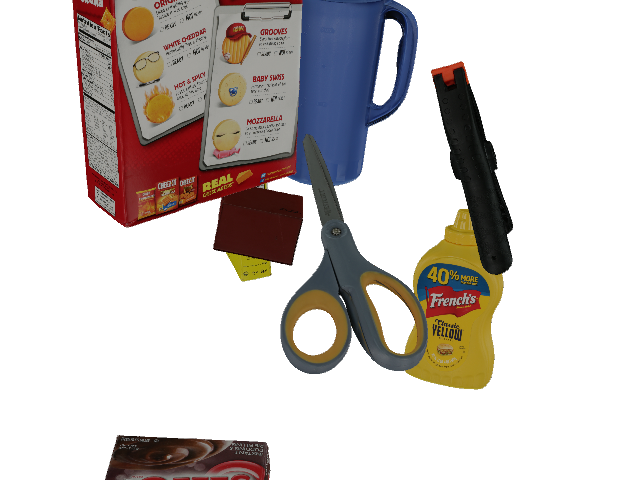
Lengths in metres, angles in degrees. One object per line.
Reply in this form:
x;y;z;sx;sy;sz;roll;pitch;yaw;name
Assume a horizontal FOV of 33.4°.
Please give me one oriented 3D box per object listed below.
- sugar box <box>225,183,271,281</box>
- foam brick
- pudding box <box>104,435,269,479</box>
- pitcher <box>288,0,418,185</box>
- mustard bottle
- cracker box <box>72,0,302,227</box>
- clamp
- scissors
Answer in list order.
-0.094;-0.048;1.320;0.048;0.176;0.093;-11;25;-15;sugar box
-0.058;-0.016;1.005;0.078;0.051;0.053;12;27;-6;foam brick
-0.094;0.179;0.742;0.113;0.039;0.090;1;27;1;pudding box
0.018;-0.193;1.311;0.144;0.243;0.149;-9;29;-27;pitcher
0.147;0.060;1.155;0.096;0.192;0.058;11;15;21;mustard bottle
-0.096;-0.135;0.793;0.163;0.214;0.072;-20;36;-35;cracker box
0.127;-0.057;0.873;0.039;0.171;0.120;-19;21;10;clamp
-0.004;0.010;0.677;0.096;0.202;0.016;-22;-38;-16;scissors
